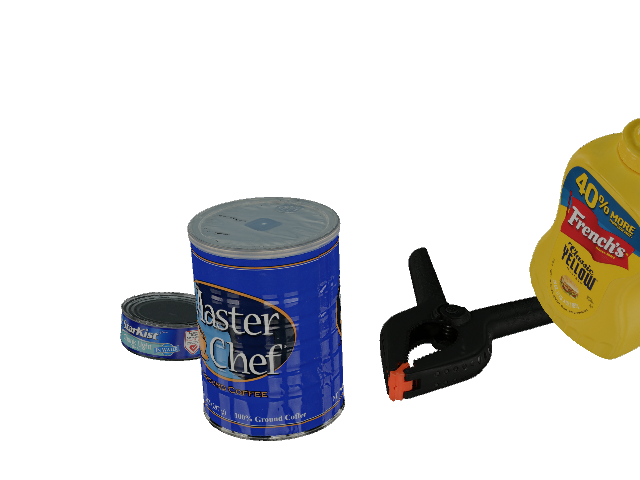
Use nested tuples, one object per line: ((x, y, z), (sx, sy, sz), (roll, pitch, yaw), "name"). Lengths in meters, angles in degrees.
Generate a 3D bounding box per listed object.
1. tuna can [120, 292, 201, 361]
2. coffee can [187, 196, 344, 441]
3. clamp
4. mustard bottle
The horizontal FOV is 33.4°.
((-0.129, 0.074, 0.920), (0.086, 0.034, 0.086), (5, 15, -2), "tuna can")
((-0.036, 0.052, 0.740), (0.103, 0.140, 0.103), (-2, 21, 1), "coffee can")
((0.105, 0.070, 0.922), (0.165, 0.036, 0.209), (20, 35, 33), "clamp")
((0.194, -0.012, 0.690), (0.058, 0.096, 0.192), (-20, -35, -21), "mustard bottle")
